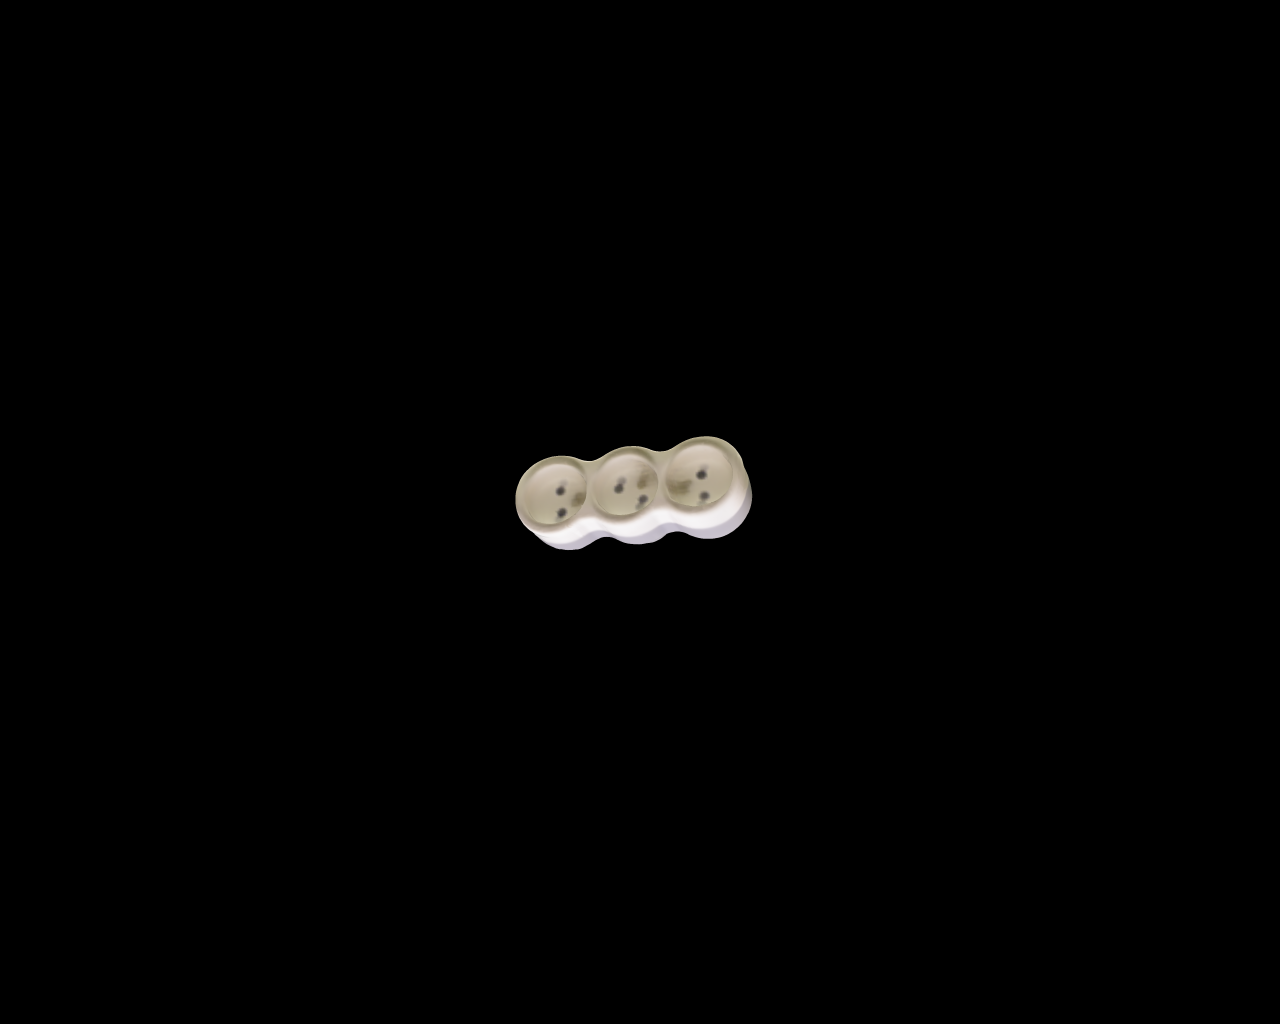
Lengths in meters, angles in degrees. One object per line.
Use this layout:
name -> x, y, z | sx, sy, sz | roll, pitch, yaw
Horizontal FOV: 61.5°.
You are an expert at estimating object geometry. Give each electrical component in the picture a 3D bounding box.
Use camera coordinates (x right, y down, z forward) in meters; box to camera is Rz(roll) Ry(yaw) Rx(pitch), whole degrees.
electrical component -> 0.001, -0.003, 0.650 | 0.138, 0.052, 0.073 | -6, -23, 14
